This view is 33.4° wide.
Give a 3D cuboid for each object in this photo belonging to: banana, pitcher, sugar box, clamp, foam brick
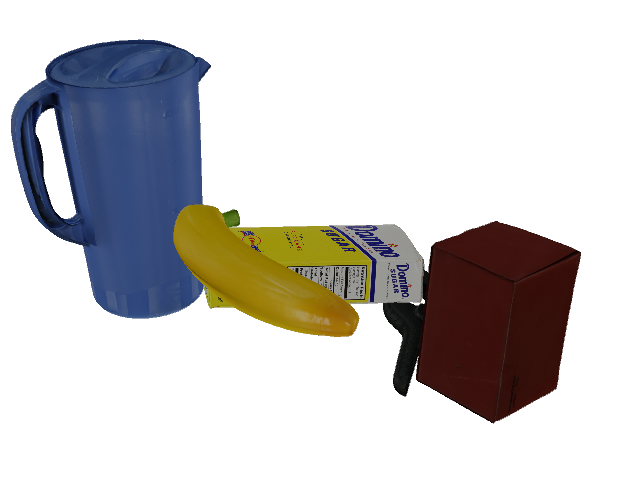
[{"bbox_3d":[-0.049,0.012,0.676,0.069,0.037,0.198,-10,26,-24],"label":"banana"},{"bbox_3d":[-0.178,-0.051,0.976,0.149,0.243,0.145,3,28,8],"label":"pitcher"},{"bbox_3d":[-0.010,0.019,0.889,0.176,0.048,0.093,-4,20,-9],"label":"sugar box"},{"bbox_3d":[0.123,0.088,1.111,0.120,0.171,0.039,2,-44,-12],"label":"clamp"},{"bbox_3d":[0.084,0.038,0.515,0.052,0.078,0.051,-18,33,-40],"label":"foam brick"}]
